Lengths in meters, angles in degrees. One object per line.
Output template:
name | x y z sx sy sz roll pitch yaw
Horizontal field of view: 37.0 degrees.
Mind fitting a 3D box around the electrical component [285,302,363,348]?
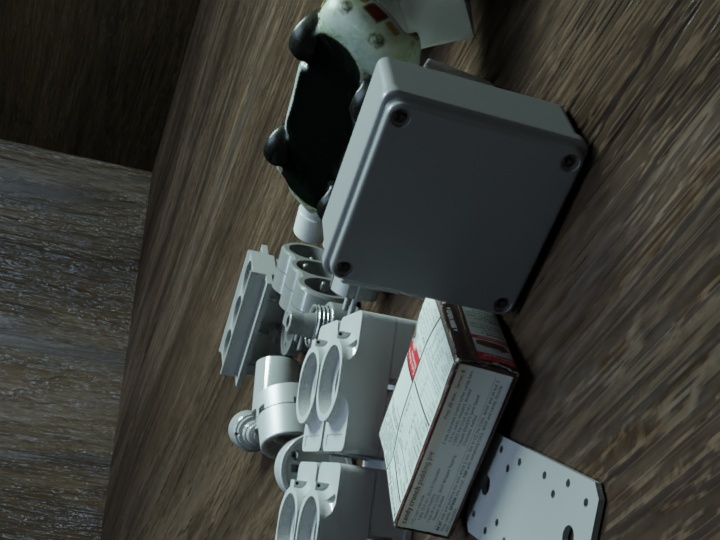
electrical component | -0.027 0.046 0.839 0.043 0.062 0.043 -169 90 -75

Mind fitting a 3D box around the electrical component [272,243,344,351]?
electrical component | -0.045 0.033 0.931 0.138 0.052 0.073 -121 44 -67

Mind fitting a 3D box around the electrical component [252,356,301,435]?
electrical component | -0.078 0.125 0.999 0.043 0.043 0.081 126 151 -56

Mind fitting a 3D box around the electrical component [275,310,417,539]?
electrical component | -0.007 0.127 0.714 0.105 0.060 0.186 152 128 -70

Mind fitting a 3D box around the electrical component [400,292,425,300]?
electrical component | 0.049 -0.010 0.645 0.045 0.045 0.055 166 115 -73

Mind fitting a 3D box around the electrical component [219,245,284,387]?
electrical component | -0.096 0.048 1.081 0.078 0.063 0.121 -107 32 -60

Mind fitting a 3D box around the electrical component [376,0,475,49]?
electrical component | 0.035 -0.207 0.702 0.078 0.057 0.113 61 -158 -56

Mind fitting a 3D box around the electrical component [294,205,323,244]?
electrical component | -0.039 -0.057 1.000 0.044 0.044 0.065 -97 19 -49

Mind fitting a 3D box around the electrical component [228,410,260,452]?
electrical component | -0.108 0.163 1.081 0.078 0.040 0.040 170 111 -73

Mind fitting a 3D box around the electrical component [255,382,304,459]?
electrical component | -0.061 0.130 0.917 0.055 0.055 0.047 119 153 -47

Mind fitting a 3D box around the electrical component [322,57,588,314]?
electrical component | 0.046 -0.042 0.564 0.056 0.109 0.108 -98 24 -56

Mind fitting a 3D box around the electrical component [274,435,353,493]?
electrical component | -0.037 0.152 0.819 0.047 0.055 0.055 147 133 -74

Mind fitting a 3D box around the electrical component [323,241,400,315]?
electrical component | 0.000 0.000 0.806 0.083 0.047 0.075 -120 43 -67

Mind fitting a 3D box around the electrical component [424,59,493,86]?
electrical component | 0.045 -0.080 0.674 0.099 0.064 0.099 -169 90 -75
